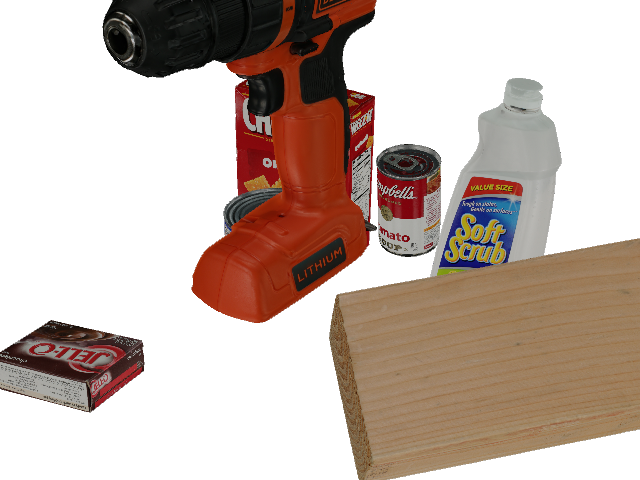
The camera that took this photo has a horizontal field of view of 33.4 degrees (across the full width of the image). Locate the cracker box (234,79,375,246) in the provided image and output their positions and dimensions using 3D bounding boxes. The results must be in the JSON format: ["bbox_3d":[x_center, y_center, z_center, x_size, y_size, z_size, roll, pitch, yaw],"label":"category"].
[{"bbox_3d":[-0.022,-0.089,1.330,0.164,0.214,0.072,17,36,24],"label":"cracker box"}]

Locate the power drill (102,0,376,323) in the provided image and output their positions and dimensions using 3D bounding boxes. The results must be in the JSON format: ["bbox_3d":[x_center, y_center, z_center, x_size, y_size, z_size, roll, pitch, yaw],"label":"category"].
[{"bbox_3d":[-0.027,-0.056,0.520,0.057,0.188,0.184,25,38,31],"label":"power drill"}]

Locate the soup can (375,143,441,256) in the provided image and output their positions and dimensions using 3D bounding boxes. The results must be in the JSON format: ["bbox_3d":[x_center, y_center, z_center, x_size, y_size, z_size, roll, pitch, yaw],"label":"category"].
[{"bbox_3d":[0.094,-0.042,1.138,0.068,0.102,0.068,-2,36,2],"label":"soup can"}]

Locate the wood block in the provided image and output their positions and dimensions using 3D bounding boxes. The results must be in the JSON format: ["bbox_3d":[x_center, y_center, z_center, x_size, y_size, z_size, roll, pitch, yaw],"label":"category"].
[{"bbox_3d":[0.115,0.064,0.583,0.206,0.091,0.090,-10,-20,-6],"label":"wood block"}]

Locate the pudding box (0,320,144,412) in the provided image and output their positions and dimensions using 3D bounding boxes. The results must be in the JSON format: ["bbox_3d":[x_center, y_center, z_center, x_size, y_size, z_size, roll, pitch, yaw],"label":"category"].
[{"bbox_3d":[-0.238,0.118,1.012,0.114,0.039,0.089,7,21,23],"label":"pudding box"}]

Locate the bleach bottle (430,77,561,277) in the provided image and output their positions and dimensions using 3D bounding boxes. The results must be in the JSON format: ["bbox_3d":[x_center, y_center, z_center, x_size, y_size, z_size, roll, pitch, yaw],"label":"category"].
[{"bbox_3d":[0.150,-0.021,0.931,0.103,0.251,0.067,28,36,34],"label":"bleach bottle"}]

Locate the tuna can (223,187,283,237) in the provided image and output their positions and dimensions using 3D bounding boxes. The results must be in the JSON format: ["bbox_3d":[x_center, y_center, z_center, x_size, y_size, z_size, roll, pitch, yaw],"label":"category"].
[{"bbox_3d":[-0.033,-0.008,0.840,0.086,0.034,0.086,1,30,-1],"label":"tuna can"}]
